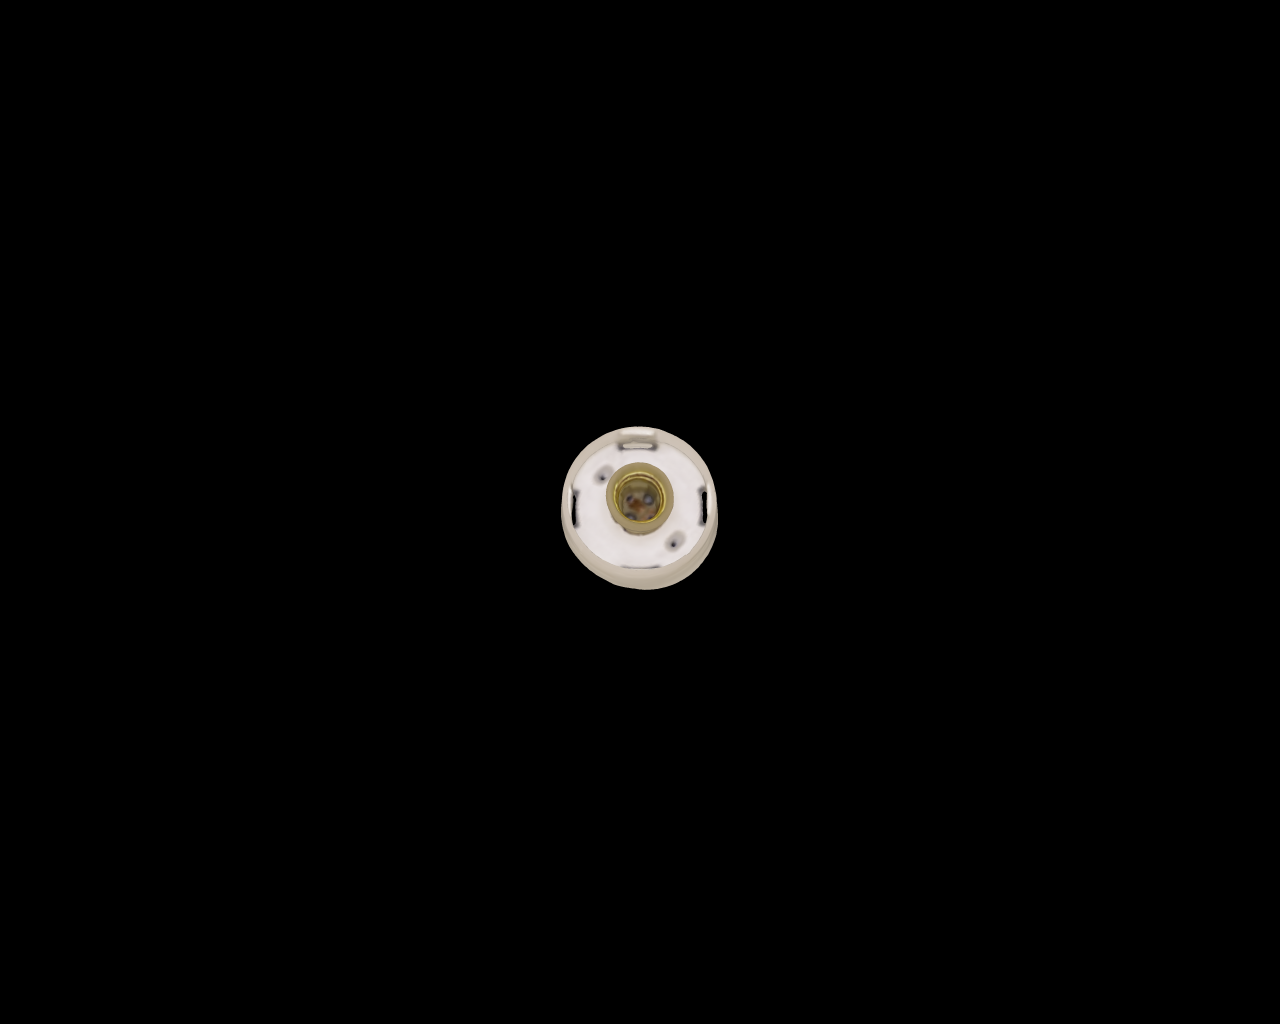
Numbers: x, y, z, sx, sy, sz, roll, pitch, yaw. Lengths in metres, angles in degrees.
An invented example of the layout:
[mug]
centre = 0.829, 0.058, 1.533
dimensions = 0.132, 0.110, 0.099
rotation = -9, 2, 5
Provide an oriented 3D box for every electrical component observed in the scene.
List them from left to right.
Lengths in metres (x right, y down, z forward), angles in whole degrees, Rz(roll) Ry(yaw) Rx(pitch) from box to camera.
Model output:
[electrical component]
centre = 0.001, -0.003, 0.650
dimensions = 0.099, 0.099, 0.064
rotation = 0, -16, 0
